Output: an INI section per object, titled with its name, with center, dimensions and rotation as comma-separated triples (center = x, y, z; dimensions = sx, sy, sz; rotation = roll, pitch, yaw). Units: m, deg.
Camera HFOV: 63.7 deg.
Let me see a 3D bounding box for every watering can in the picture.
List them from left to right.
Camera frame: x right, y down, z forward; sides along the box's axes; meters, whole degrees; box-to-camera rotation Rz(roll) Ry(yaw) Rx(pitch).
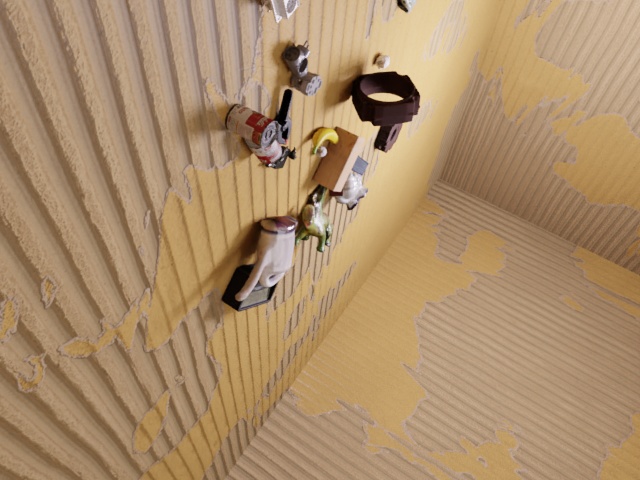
[watering can]
center = -0.152, 0.045, 1.563
dimensions = 0.351, 0.104, 0.222
rotation = -33, 132, -67

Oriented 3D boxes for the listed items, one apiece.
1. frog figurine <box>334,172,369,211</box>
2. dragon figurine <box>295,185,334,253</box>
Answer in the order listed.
[frog figurine]
center = 0.102, -0.213, 2.016
dimensions = 0.137, 0.125, 0.157
rotation = -33, 134, 11
[dragon figurine]
center = 0.006, -0.097, 1.930
dimensions = 0.416, 0.122, 0.239
rotation = -45, 151, -67
